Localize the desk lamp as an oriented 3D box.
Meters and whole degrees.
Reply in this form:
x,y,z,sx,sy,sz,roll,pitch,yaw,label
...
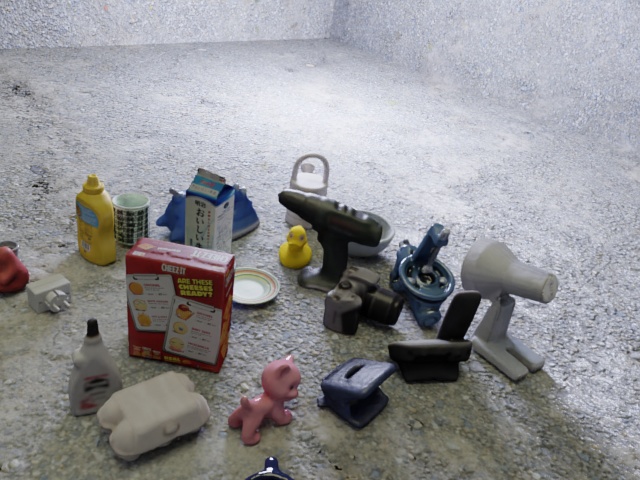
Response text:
x,y,z,sx,sy,sz,roll,pitch,yaw,label
0.367,0.125,1.124,0.118,0.213,0.202,-15,38,-35,desk lamp

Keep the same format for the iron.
x,y,z,sx,sy,sz,roll,pitch,yaw,label
-0.249,-0.076,1.356,0.259,0.141,0.118,-15,38,-35,iron

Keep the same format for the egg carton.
x,y,z,sx,sy,sz,roll,pitch,yaw,label
-0.246,0.262,0.856,0.151,0.069,0.107,-17,39,-37,egg carton

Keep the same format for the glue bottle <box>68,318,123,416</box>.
x,y,z,sx,sy,sz,roll,pitch,yaw,label
-0.337,0.186,0.855,0.078,0.173,0.037,-11,36,-30,glue bottle

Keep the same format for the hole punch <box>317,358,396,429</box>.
x,y,z,sx,sy,sz,roll,pitch,yaw,label
0.060,0.241,0.959,0.100,0.091,0.109,28,35,29,hole punch

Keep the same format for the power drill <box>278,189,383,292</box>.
x,y,z,sx,sy,sz,roll,pitch,yaw,label
0.011,0.004,1.229,0.229,0.208,0.075,11,30,2,power drill

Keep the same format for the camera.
x,y,z,sx,sy,sz,roll,pitch,yaw,label
0.094,0.123,1.160,0.136,0.101,0.143,21,32,18,camera

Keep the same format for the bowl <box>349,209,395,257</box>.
x,y,z,sx,sy,sz,roll,pitch,yaw,label
0.097,-0.007,1.405,0.167,0.075,0.167,7,30,-4,bowl

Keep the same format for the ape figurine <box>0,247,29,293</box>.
x,y,z,sx,sy,sz,roll,pitch,yaw,label
-0.596,0.053,1.085,0.076,0.092,0.077,-1,32,-17,ape figurine

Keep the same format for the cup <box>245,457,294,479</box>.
x,y,z,sx,sy,sz,roll,pitch,yaw,label
-0.068,0.351,0.733,0.092,0.095,0.117,6,31,-7,cup

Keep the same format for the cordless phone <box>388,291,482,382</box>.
x,y,z,sx,sy,sz,roll,pitch,yaw,label
0.211,0.163,1.042,0.148,0.185,0.094,-1,32,-17,cordless phone

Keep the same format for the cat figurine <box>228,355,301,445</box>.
x,y,z,sx,sy,sz,roll,pitch,yaw,label
-0.078,0.238,0.898,0.067,0.118,0.128,32,37,33,cat figurine

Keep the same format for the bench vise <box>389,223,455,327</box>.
x,y,z,sx,sy,sz,roll,pitch,yaw,label
0.206,0.043,1.208,0.122,0.220,0.206,-10,36,-30,bench vise

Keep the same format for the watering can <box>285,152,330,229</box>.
x,y,z,sx,sy,sz,roll,pitch,yaw,label
-0.032,-0.139,1.473,0.101,0.194,0.172,-7,34,-26,watering can

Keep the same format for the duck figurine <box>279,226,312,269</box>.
x,y,z,sx,sy,sz,roll,pitch,yaw,label
-0.054,0.006,1.328,0.077,0.086,0.104,12,30,3,duck figurine
